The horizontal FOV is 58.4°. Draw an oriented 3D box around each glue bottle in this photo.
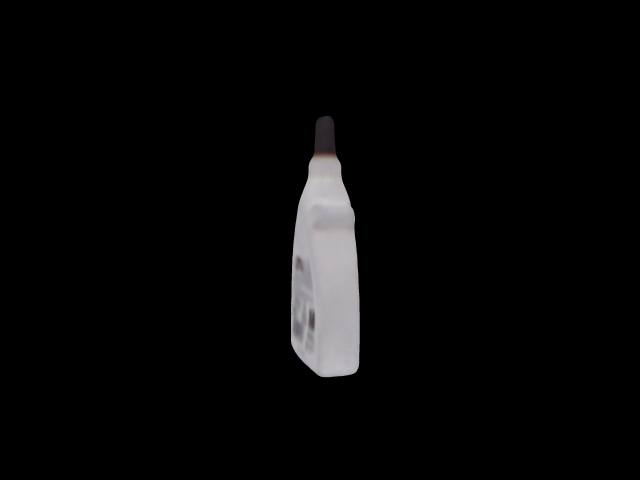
[{"bbox_3d":[0.004,0.001,0.400,0.037,0.173,0.078,-2,7,-17],"label":"glue bottle"}]
